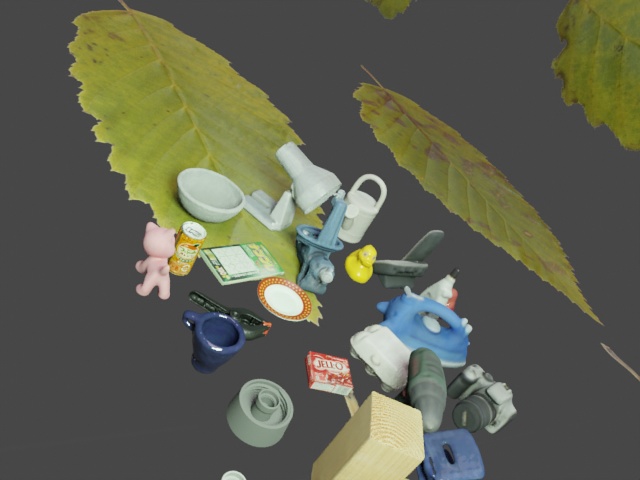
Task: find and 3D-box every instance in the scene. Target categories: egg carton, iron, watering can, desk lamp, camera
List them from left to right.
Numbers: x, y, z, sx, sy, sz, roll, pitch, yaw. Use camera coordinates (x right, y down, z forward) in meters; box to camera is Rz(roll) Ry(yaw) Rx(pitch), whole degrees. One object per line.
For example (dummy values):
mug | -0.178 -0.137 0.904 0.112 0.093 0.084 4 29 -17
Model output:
desk lamp | -0.073 -0.125 1.438 0.203 0.213 0.118 38 31 12
watering can | 0.111 -0.090 1.567 0.101 0.194 0.173 25 31 -10
egg carton | 0.135 0.250 1.221 0.150 0.069 0.107 45 33 21
iron | 0.263 0.201 1.333 0.259 0.141 0.118 24 31 -12
camera | 0.338 0.346 1.231 0.137 0.100 0.143 -7 47 -46

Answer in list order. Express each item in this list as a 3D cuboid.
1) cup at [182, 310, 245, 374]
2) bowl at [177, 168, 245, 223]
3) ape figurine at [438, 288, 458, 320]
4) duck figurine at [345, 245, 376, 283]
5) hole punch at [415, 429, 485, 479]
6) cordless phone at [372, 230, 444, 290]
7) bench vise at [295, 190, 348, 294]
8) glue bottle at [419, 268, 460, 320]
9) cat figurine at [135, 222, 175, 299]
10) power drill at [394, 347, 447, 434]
cup | -0.200 0.181 1.001 0.118 0.095 0.092 31 31 0
bowl | -0.267 -0.093 1.358 0.168 0.074 0.167 22 32 -14
ape figurine | 0.324 0.160 1.494 0.076 0.092 0.078 29 31 -4
duck figurine | 0.113 0.049 1.475 0.078 0.086 0.104 23 32 -13
hole punch | 0.235 0.409 1.058 0.101 0.091 0.108 16 34 -24
cordless phone | 0.233 0.037 1.500 0.148 0.185 0.094 1 42 -40
bench vise | 0.022 0.006 1.326 0.122 0.219 0.207 5 39 -37
glue bottle | 0.297 0.134 1.428 0.037 0.173 0.078 11 36 -30
cat figurine | -0.309 0.030 1.101 0.067 0.117 0.127 10 37 -31
power drill | 0.157 0.305 1.024 0.075 0.208 0.230 29 31 -3
